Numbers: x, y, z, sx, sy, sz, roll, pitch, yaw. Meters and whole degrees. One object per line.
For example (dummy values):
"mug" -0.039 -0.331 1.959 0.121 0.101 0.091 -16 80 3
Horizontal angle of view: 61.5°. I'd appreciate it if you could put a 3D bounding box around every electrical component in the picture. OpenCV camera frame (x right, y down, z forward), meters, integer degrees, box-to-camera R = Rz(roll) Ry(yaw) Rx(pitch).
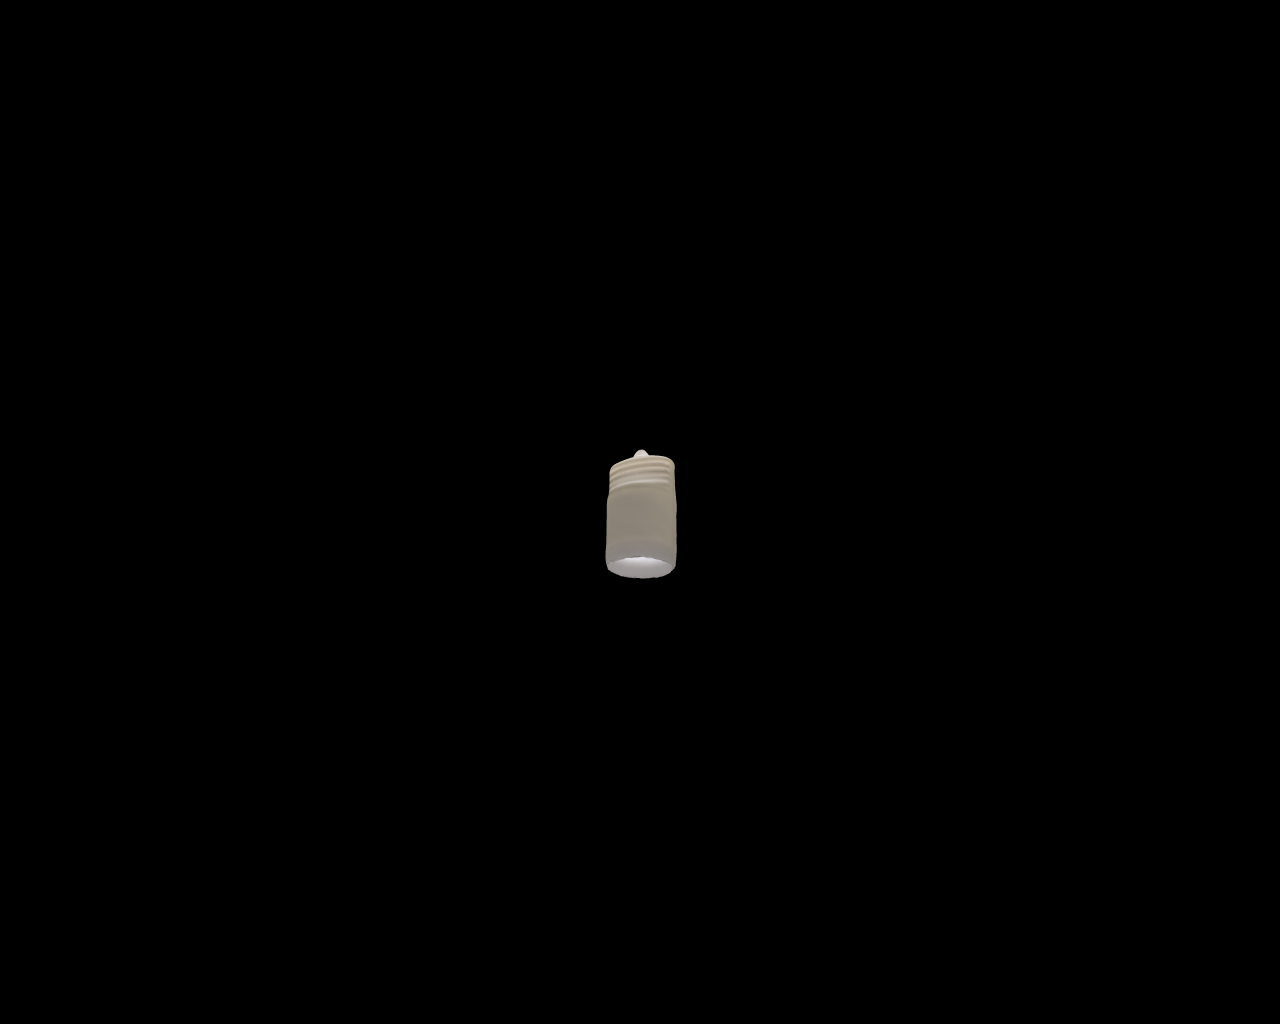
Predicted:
"electrical component" 0.001 -0.003 0.650 0.043 0.081 0.043 0 -22 0
